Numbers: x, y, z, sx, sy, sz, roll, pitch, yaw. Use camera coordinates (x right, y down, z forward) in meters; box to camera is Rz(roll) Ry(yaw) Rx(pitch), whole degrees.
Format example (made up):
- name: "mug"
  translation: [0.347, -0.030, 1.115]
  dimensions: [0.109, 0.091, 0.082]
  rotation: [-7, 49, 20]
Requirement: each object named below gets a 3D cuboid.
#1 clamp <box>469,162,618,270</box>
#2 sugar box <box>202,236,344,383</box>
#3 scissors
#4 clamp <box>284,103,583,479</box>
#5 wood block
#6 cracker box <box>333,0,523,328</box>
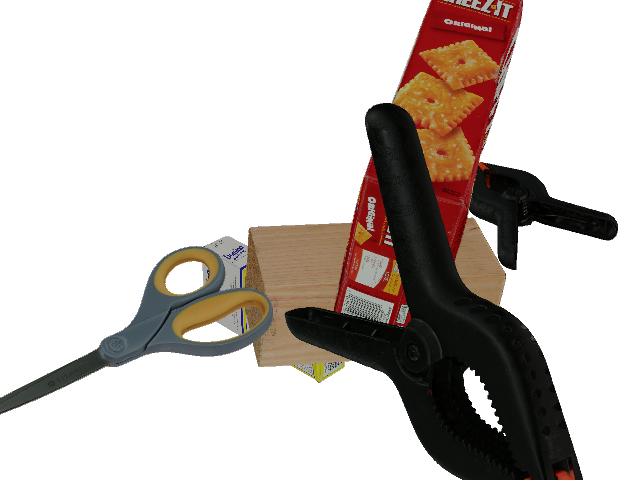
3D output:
- name: "clamp"
  translation: [0.204, -0.032, 1.033]
  dimensions: [0.120, 0.039, 0.171]
  rotation: [-6, 34, -12]
- name: "sugar box"
  translation: [-0.051, 0.069, 1.124]
  dimensions: [0.048, 0.093, 0.176]
  rotation: [-26, 41, -37]
- name: "scissors"
  translation: [-0.131, 0.054, 0.694]
  dimensions: [0.201, 0.096, 0.016]
  rotation: [-12, -39, -19]
- name: "clamp"
  translation: [0.059, 0.042, 0.536]
  dimensions: [0.036, 0.165, 0.210]
  rotation: [-12, 42, -34]
- name: "wood block"
  translation: [0.043, 0.044, 0.932]
  dimensions: [0.206, 0.090, 0.091]
  rotation: [-3, 35, -12]
- name: "cracker box"
  translation: [0.078, -0.055, 0.755]
  dimensions: [0.072, 0.213, 0.164]
  rotation: [18, -39, 6]
